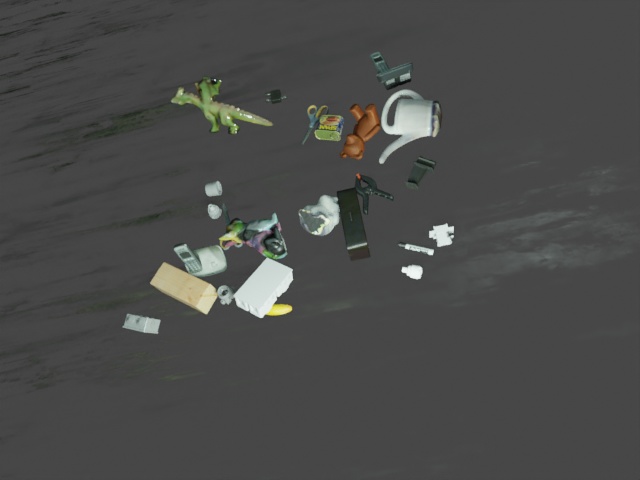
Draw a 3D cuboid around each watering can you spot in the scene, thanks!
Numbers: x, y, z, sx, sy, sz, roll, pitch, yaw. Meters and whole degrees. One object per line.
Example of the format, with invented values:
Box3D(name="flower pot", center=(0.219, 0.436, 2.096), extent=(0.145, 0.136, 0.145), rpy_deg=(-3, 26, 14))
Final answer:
Box3D(name="watering can", center=(0.336, -0.422, 1.917), extent=(0.224, 0.102, 0.354), rpy_deg=(5, 63, 14))

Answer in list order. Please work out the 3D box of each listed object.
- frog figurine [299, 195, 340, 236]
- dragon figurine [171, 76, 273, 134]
Box3D(name="frog figurine", center=(0.006, -0.092, 1.833), extent=(0.137, 0.120, 0.162), rpy_deg=(3, 28, 23))
Box3D(name="dragon figurine", center=(-0.405, -0.552, 2.075), extent=(0.410, 0.238, 0.125), rpy_deg=(4, 60, 16))
